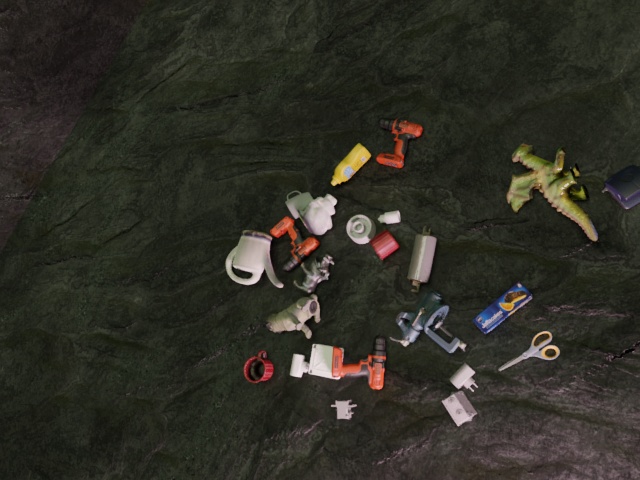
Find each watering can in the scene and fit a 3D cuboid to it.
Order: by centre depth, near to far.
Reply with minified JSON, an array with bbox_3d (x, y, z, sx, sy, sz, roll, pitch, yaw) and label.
[{"bbox_3d":[-0.248,0.074,2.060,0.348,0.103,0.226,7,78,40],"label":"watering can"}]

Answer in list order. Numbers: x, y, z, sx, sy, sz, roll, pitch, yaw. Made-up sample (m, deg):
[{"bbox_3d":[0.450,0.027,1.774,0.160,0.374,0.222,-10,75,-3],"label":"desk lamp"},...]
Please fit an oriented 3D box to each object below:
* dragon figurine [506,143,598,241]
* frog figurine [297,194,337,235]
[{"bbox_3d":[0.763,-0.163,1.753,0.240,0.121,0.417,-21,64,34],"label":"dragon figurine"},{"bbox_3d":[0.006,-0.102,2.023,0.159,0.123,0.137,-33,98,1],"label":"frog figurine"}]
